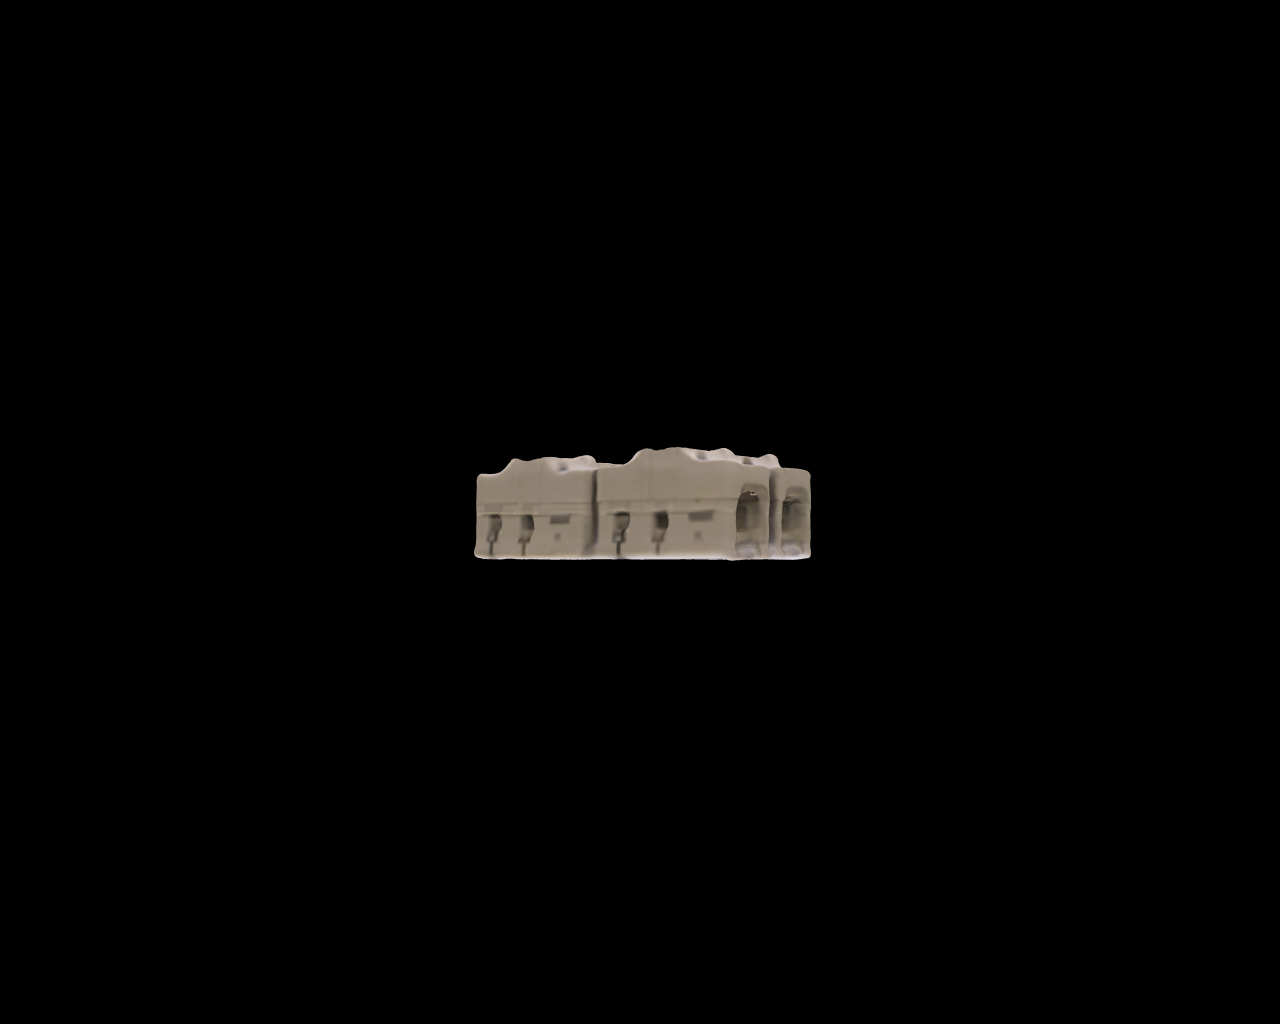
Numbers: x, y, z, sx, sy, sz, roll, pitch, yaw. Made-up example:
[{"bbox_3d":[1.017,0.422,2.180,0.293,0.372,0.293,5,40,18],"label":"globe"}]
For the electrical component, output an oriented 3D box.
[{"bbox_3d":[0.001,-0.003,0.650,0.186,0.060,0.105,-1,-2,34],"label":"electrical component"}]
